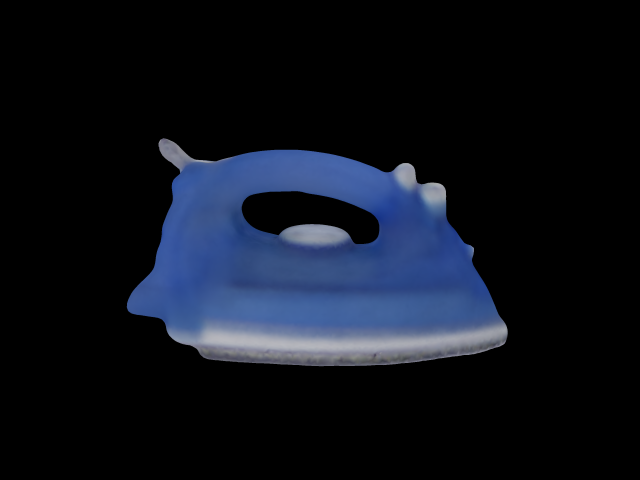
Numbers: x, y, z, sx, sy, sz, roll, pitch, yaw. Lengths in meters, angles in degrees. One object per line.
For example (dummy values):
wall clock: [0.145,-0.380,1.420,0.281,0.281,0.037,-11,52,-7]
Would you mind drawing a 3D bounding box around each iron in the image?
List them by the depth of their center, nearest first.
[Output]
iron: [0.004,0.001,0.400,0.258,0.141,0.118,1,15,5]
